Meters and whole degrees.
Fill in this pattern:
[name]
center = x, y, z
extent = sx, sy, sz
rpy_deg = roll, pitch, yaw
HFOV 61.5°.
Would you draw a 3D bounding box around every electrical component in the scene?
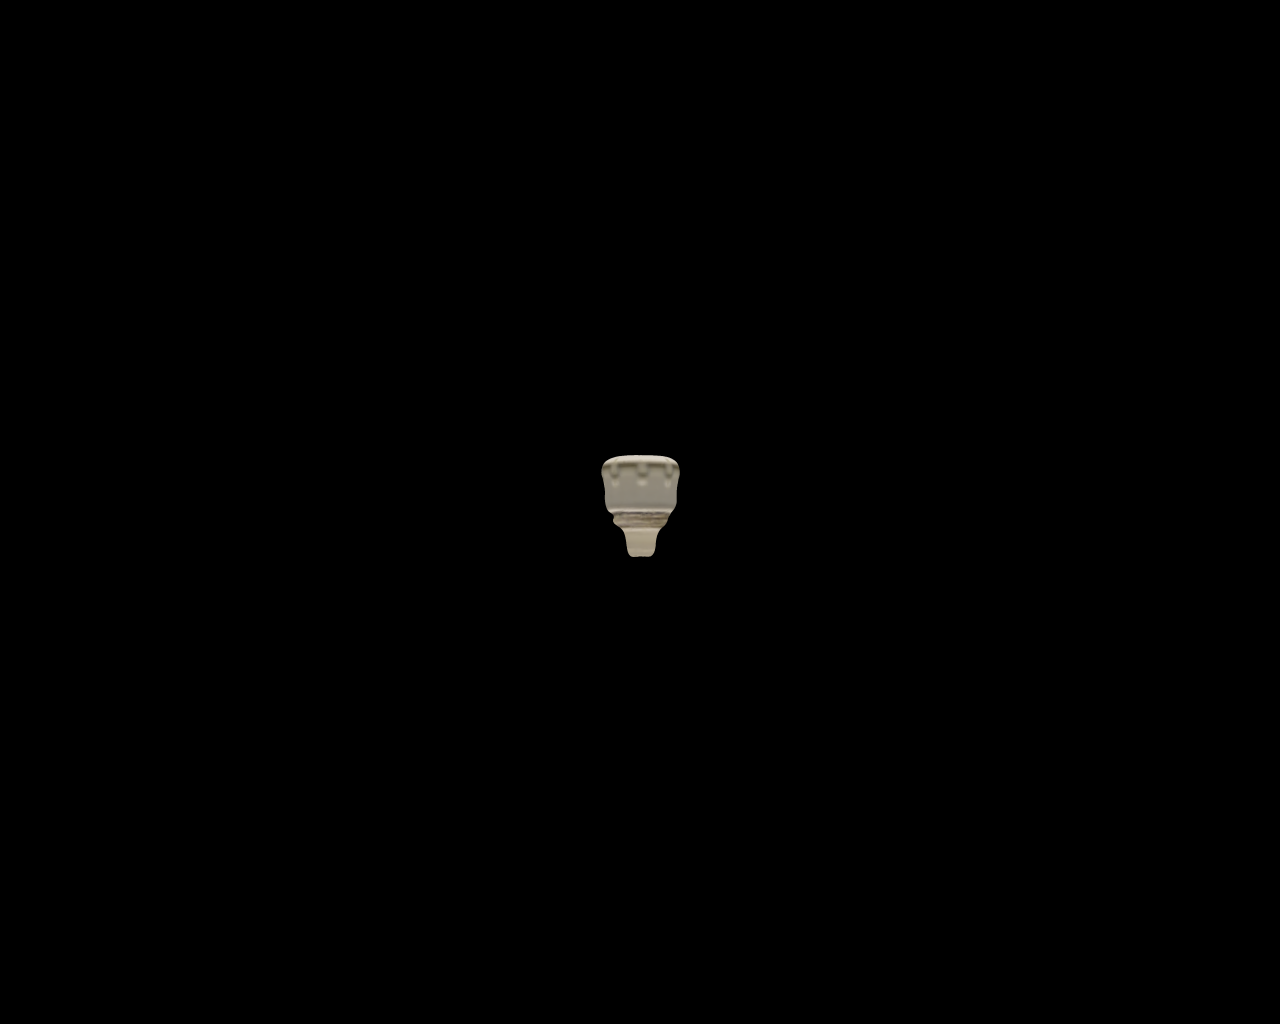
[electrical component]
center = 0.001, -0.003, 0.650
extent = 0.048, 0.062, 0.048
rpy_deg = 0, -2, 0
